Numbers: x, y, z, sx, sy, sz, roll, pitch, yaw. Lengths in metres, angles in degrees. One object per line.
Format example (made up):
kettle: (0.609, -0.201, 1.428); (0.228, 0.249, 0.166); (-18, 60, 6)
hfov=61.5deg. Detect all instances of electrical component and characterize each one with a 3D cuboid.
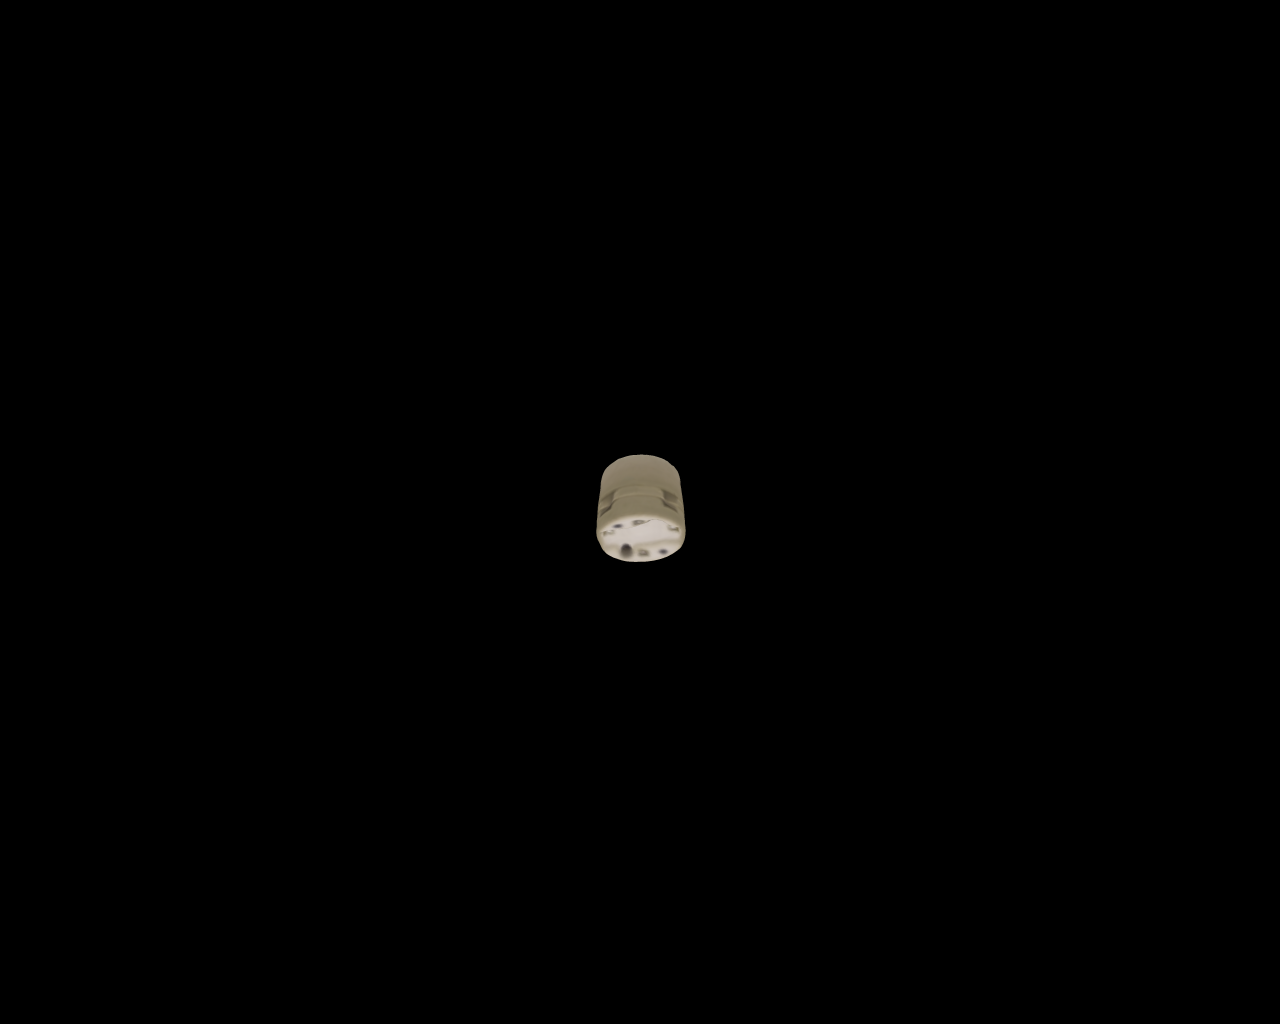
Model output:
electrical component: (0.001, -0.003, 0.650); (0.055, 0.047, 0.055); (0, -34, 0)
